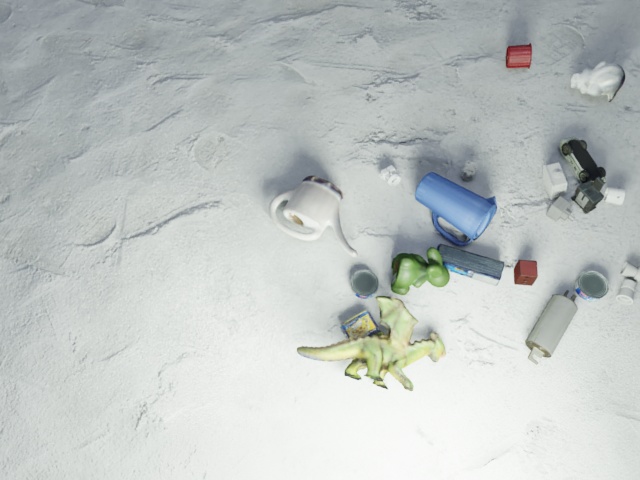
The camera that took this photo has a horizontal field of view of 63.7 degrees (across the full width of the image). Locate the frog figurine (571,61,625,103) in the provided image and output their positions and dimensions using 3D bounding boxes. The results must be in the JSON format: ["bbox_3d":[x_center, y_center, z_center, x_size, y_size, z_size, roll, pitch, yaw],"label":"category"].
[{"bbox_3d":[0.985,-0.574,1.827,0.160,0.138,0.122,22,-5,5],"label":"frog figurine"}]

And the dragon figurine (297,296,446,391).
[{"bbox_3d":[0.163,0.272,1.424,0.410,0.247,0.120,22,-21,-5],"label":"dragon figurine"}]

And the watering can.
[{"bbox_3d":[0.005,-0.084,1.673,0.349,0.228,0.102,24,-24,19],"label":"watering can"}]
